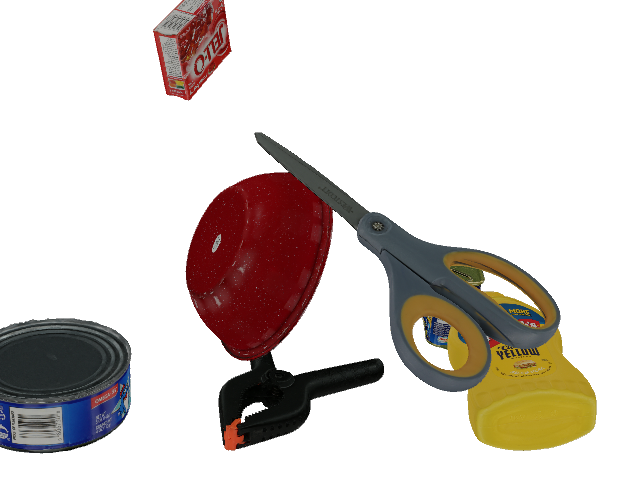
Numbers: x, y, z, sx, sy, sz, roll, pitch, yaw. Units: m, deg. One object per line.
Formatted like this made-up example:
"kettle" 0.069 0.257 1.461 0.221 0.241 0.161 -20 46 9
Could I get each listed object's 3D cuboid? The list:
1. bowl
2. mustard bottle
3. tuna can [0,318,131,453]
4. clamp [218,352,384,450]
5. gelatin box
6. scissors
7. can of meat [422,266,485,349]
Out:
"bowl" -0.059 0.010 0.832 0.055 0.162 0.162 22 -11 -29
"mustard bottle" 0.158 0.097 0.897 0.096 0.058 0.191 -7 26 -1
"tuna can" -0.143 0.075 0.563 0.086 0.034 0.086 2 23 -1
"clamp" -0.033 0.154 1.106 0.165 0.036 0.209 11 26 15
"gelatin box" -0.119 -0.189 1.011 0.030 0.073 0.089 15 47 20
"scissors" 0.027 0.011 0.563 0.202 0.016 0.096 27 52 15
"can of meat" 0.147 0.066 1.194 0.057 0.084 0.102 6 19 1
